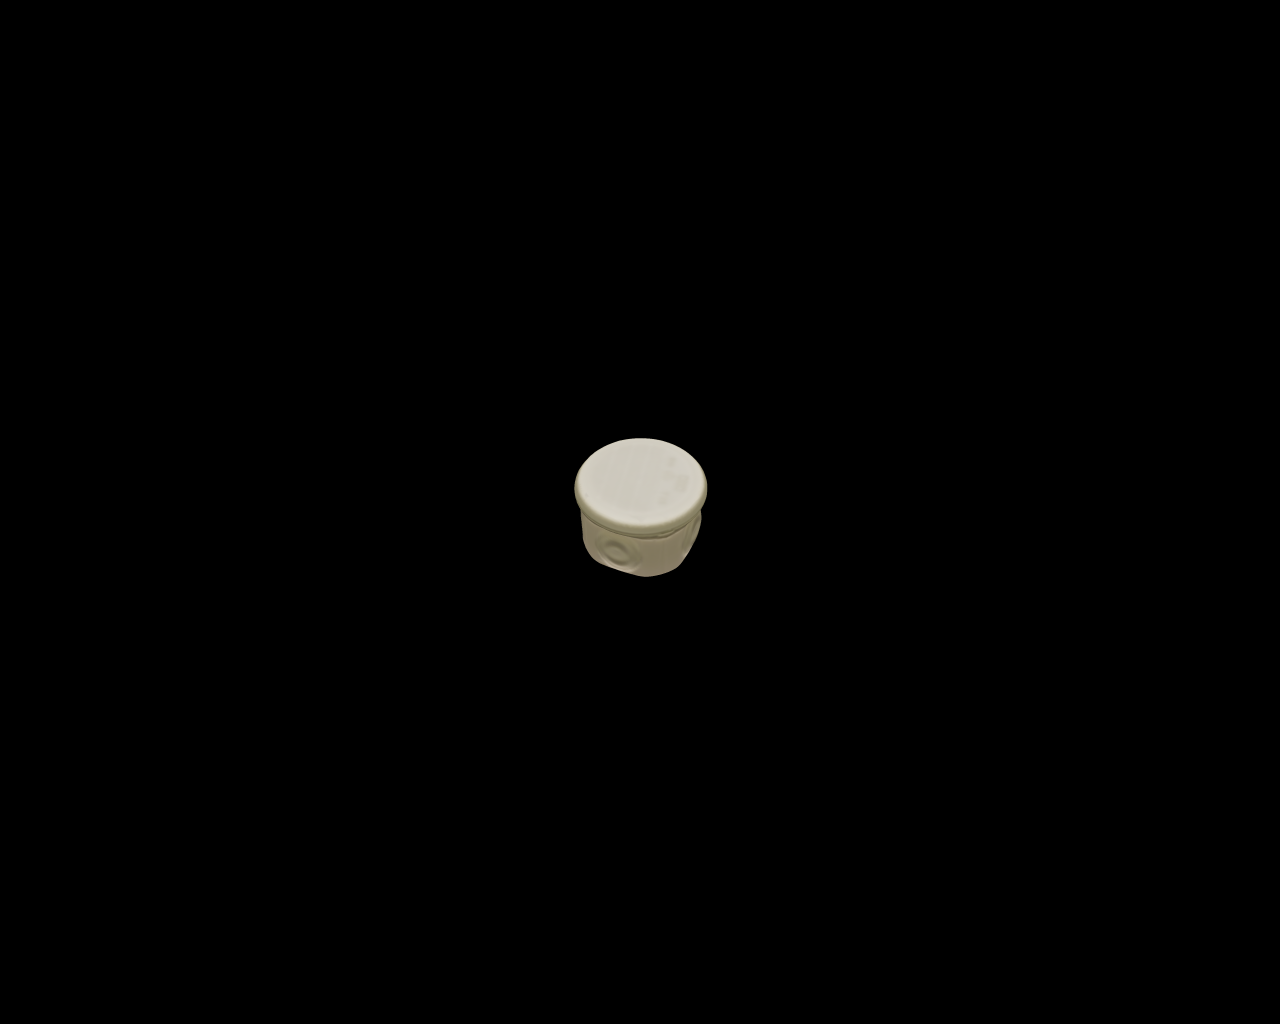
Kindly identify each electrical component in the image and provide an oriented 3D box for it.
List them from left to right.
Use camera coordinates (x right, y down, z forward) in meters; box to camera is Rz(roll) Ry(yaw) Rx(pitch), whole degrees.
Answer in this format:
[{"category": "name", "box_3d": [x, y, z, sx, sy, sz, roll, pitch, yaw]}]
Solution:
[{"category": "electrical component", "box_3d": [0.001, -0.003, 0.650, 0.080, 0.080, 0.050, 0, -45, 0]}]
